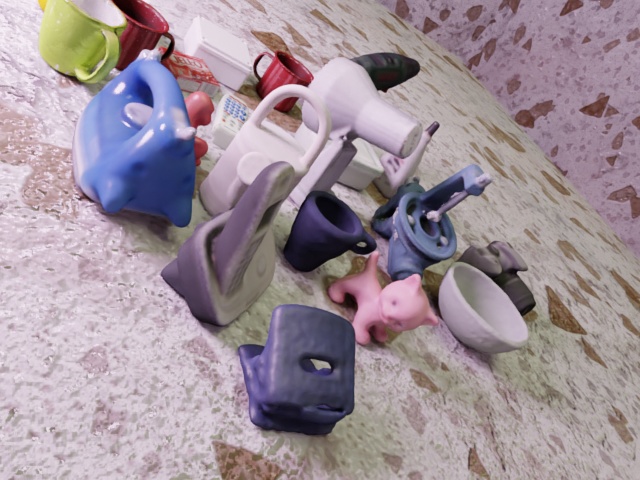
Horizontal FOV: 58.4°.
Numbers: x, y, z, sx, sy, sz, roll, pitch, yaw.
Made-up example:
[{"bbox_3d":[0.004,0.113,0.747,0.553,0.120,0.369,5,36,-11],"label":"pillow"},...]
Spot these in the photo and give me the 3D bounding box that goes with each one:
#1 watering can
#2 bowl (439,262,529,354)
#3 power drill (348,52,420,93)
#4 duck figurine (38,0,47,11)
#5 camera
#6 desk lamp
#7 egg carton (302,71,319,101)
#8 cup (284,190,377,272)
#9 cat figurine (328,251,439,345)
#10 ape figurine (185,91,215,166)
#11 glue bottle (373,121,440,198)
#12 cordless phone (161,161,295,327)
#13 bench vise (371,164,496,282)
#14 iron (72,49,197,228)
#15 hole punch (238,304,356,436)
[{"bbox_3d":[-0.061,-0.101,0.713,0.101,0.193,0.172,27,31,-25],"label":"watering can"},{"bbox_3d":[0.245,0.120,0.911,0.168,0.074,0.167,31,30,-20],"label":"bowl"},{"bbox_3d":[0.089,-0.290,1.151,0.075,0.208,0.230,49,29,15],"label":"power drill"},{"bbox_3d":[-0.353,-0.365,0.833,0.077,0.086,0.105,39,28,-4],"label":"duck figurine"},{"bbox_3d":[0.334,0.075,1.058,0.144,0.100,0.136,5,45,-48],"label":"camera"},{"bbox_3d":[0.043,-0.138,0.873,0.203,0.213,0.118,50,29,16],"label":"desk lamp"},{"bbox_3d":[0.028,-0.303,1.241,0.151,0.069,0.107,-2,50,-52],"label":"egg carton"},{"bbox_3d":[0.007,0.003,0.757,0.118,0.094,0.091,31,30,-19],"label":"cup"},{"bbox_3d":[0.088,0.074,0.733,0.067,0.117,0.127,4,45,-49],"label":"cat figurine"},{"bbox_3d":[-0.172,-0.155,0.758,0.076,0.092,0.077,22,33,-31],"label":"ape figurine"},{"bbox_3d":[0.171,-0.164,1.113,0.037,0.173,0.078,3,46,-49],"label":"glue bottle"},{"bbox_3d":[-0.065,-0.011,0.590,0.094,0.185,0.148,41,28,0],"label":"cordless phone"},{"bbox_3d":[0.170,-0.060,0.915,0.122,0.219,0.207,18,36,-37],"label":"bench vise"},{"bbox_3d":[-0.200,-0.140,0.649,0.119,0.141,0.257,13,39,-42],"label":"iron"},{"bbox_3d":[-0.012,0.128,0.561,0.109,0.091,0.101,19,35,-35],"label":"hole punch"}]
